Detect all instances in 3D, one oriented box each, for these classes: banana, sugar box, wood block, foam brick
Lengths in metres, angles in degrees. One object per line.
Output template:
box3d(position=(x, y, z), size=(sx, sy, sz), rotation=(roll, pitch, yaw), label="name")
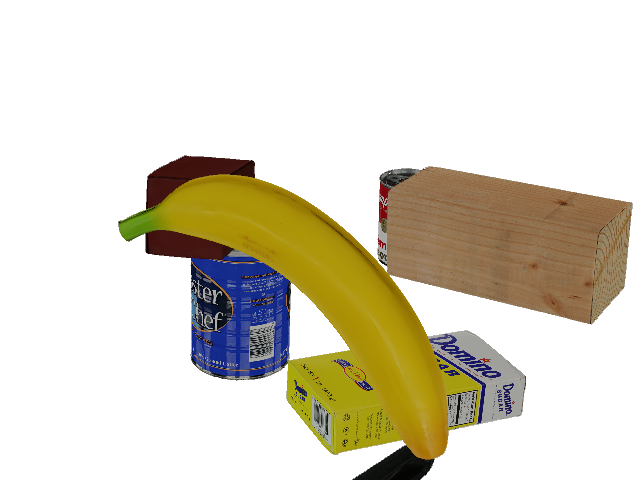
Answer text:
box3d(position=(-0.002, 0.025, 0.527), size=(0.198, 0.070, 0.037), rotation=(37, 22, 2), label="banana")
box3d(position=(0.070, 0.121, 0.880), size=(0.176, 0.048, 0.093), rotation=(-10, 26, -23), label="sugar box")
box3d(position=(0.173, -0.001, 1.001), size=(0.206, 0.090, 0.090), rotation=(13, 26, 31), label="wood block")
box3d(position=(-0.078, -0.023, 0.704), size=(0.051, 0.053, 0.078), rotation=(6, 16, 11), label="foam brick")

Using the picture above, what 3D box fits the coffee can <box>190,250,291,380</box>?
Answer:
box3d(position=(-0.079, 0.054, 1.070), size=(0.103, 0.140, 0.103), rotation=(2, 22, -1), label="coffee can")

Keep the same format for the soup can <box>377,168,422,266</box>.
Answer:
box3d(position=(0.101, -0.025, 1.245), size=(0.068, 0.102, 0.068), rotation=(1, 24, 0), label="soup can")

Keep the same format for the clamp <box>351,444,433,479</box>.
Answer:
box3d(position=(-0.011, 0.186, 0.646), size=(0.210, 0.036, 0.164), rotation=(-4, 28, 4), label="clamp")
